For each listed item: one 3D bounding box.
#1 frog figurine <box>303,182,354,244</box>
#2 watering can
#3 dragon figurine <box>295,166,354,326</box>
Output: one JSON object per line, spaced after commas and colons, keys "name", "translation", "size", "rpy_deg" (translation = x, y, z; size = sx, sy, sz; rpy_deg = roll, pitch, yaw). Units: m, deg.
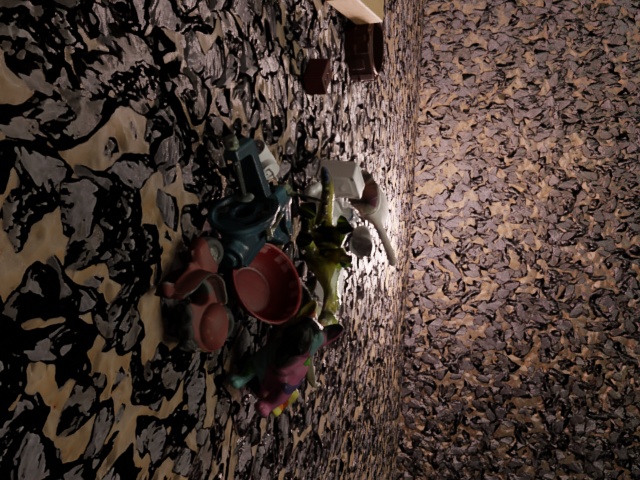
{"name": "frog figurine", "translation": [0.004, -0.067, 1.326], "size": [0.158, 0.122, 0.140], "rpy_deg": [37, 60, -26]}
{"name": "watering can", "translation": [0.182, -0.091, 1.724], "size": [0.222, 0.103, 0.353], "rpy_deg": [37, 34, -64]}
{"name": "dragon figurine", "translation": [0.015, 0.041, 1.174], "size": [0.421, 0.122, 0.237], "rpy_deg": [-85, 174, -46]}
